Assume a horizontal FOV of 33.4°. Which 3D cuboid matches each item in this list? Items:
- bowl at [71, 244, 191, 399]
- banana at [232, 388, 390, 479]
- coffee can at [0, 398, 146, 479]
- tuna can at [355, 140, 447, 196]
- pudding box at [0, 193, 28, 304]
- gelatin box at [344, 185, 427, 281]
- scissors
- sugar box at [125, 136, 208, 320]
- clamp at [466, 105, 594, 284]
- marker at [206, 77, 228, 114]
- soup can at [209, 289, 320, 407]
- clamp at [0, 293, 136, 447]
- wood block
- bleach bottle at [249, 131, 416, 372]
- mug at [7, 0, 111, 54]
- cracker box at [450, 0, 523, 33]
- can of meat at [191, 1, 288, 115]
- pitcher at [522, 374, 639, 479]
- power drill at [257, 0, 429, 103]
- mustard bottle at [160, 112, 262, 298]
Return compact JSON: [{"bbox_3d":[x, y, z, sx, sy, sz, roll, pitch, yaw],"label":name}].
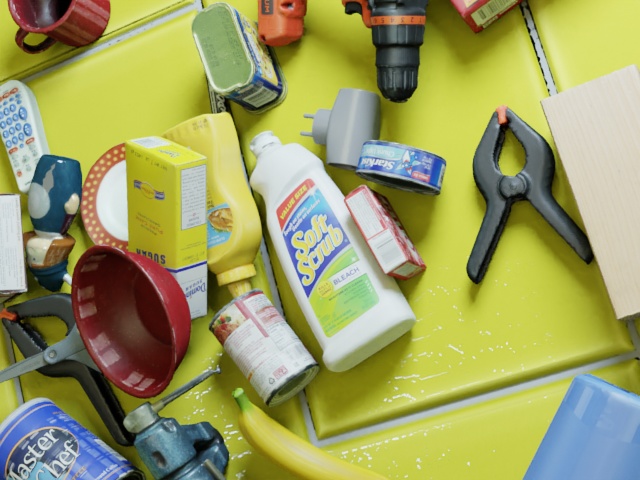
[{"bbox_3d":[-0.180,0.075,1.071,0.162,0.055,0.162,18,118,38],"label":"bowl"},{"bbox_3d":[-0.007,0.217,1.052,0.198,0.070,0.037,28,64,10],"label":"banana"},{"bbox_3d":[-0.270,0.247,1.126,0.140,0.102,0.103,32,95,20],"label":"coffee can"},{"bbox_3d":[0.079,-0.070,1.039,0.086,0.086,0.034,13,87,21],"label":"tuna can"},{"bbox_3d":[-0.359,0.011,1.197,0.090,0.039,0.113,-23,74,61],"label":"pudding box"},{"bbox_3d":[0.064,-0.007,1.044,0.030,0.073,0.089,-32,73,13],"label":"gelatin box"},{"bbox_3d":[-0.269,0.135,1.145,0.202,0.016,0.096,-38,78,8],"label":"scissors"},{"bbox_3d":[-0.157,-0.011,1.091,0.093,0.048,0.176,26,120,42],"label":"sugar box"},{"bbox_3d":[0.181,-0.041,1.023,0.120,0.039,0.171,-19,74,12],"label":"clamp"},{"bbox_3d":[-0.108,-0.138,1.153,0.020,0.020,0.121,-13,80,19],"label":"marker"},{"bbox_3d":[-0.056,0.109,1.080,0.068,0.068,0.102,-43,72,11],"label":"soup can"},{"bbox_3d":[-0.262,0.126,1.172,0.210,0.036,0.164,13,88,18],"label":"clamp"},{"bbox_3d":[0.279,-0.039,0.958,0.091,0.090,0.206,-21,78,17],"label":"wood block"},{"bbox_3d":[-0.007,0.001,1.077,0.102,0.068,0.251,-34,71,10],"label":"bleach bottle"},{"bbox_3d":[-0.297,-0.258,1.205,0.093,0.081,0.117,42,99,20],"label":"mug"},{"bbox_3d":[0.157,-0.336,1.048,0.164,0.072,0.214,-36,72,13],"label":"cracker box"},{"bbox_3d":[-0.085,-0.190,1.116,0.057,0.083,0.102,-25,76,17],"label":"can of meat"},{"bbox_3d":[0.235,0.249,0.923,0.149,0.145,0.243,24,90,-12],"label":"pitcher"},{"bbox_3d":[0.023,-0.231,1.064,0.188,0.057,0.184,7,101,37],"label":"power drill"},{"bbox_3d":[-0.106,-0.029,1.109,0.096,0.058,0.191,-19,87,43],"label":"mustard bottle"}]
